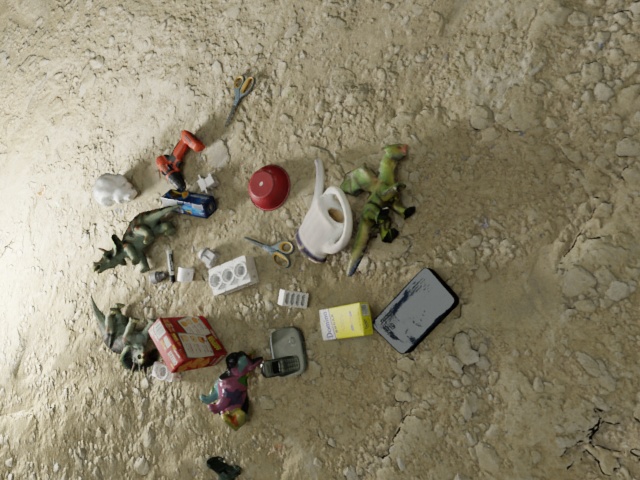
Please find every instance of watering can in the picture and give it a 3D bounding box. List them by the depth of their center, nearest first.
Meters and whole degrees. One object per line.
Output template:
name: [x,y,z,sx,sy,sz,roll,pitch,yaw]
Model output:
watering can: [0.005,-0.079,1.567,0.220,0.103,0.355,-54,38,29]

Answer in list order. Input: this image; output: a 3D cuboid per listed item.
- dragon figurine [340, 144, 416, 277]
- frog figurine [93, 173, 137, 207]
dragon figurine: [0.141,-0.114,1.541,0.407,0.121,0.247,-52,47,12]
frog figurine: [-0.785,-0.184,1.968,0.161,0.120,0.139,26,74,38]
